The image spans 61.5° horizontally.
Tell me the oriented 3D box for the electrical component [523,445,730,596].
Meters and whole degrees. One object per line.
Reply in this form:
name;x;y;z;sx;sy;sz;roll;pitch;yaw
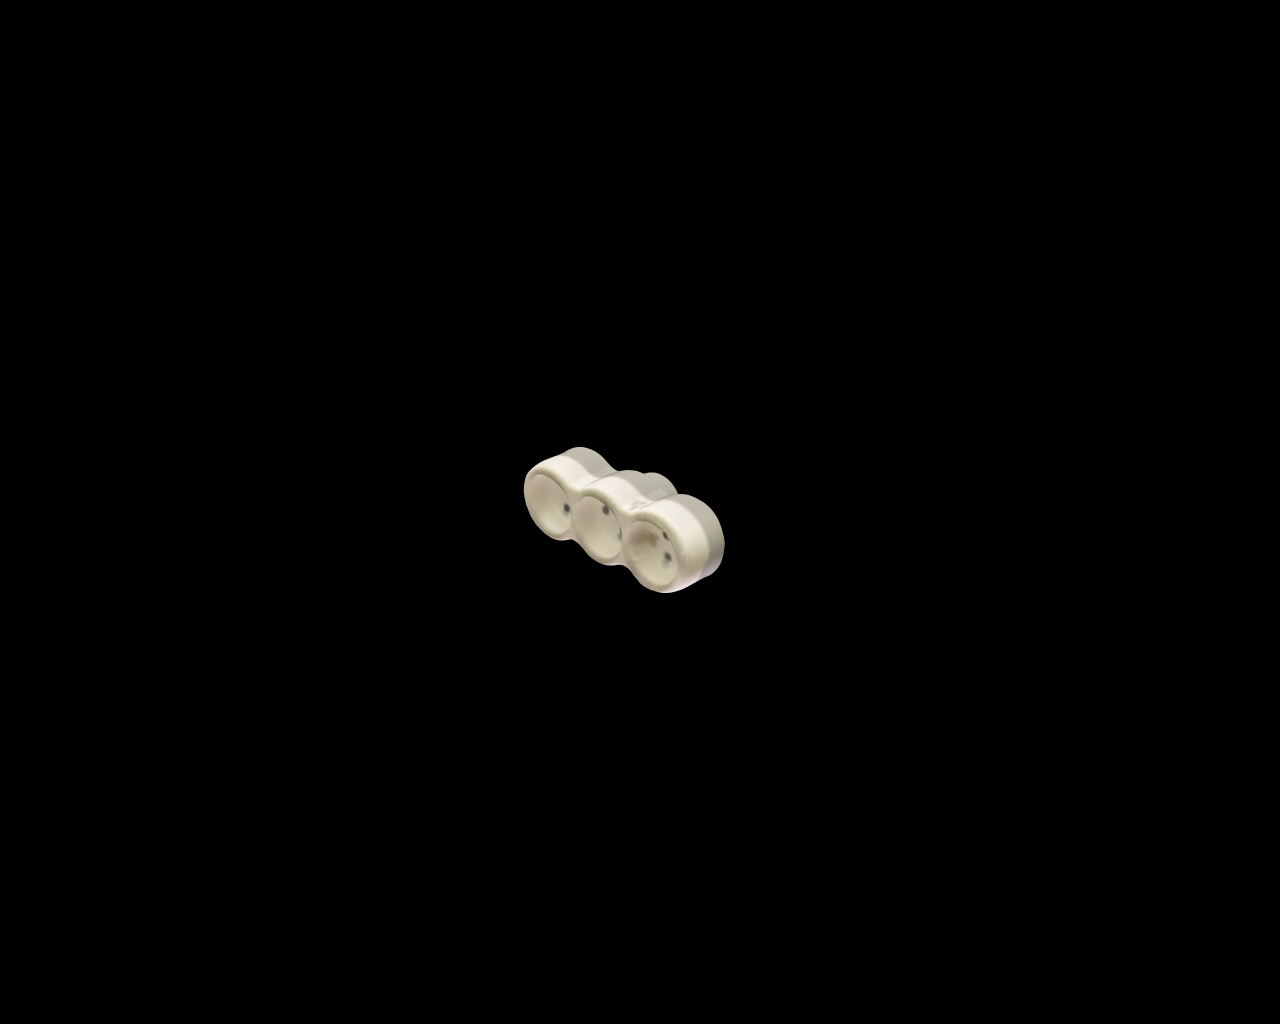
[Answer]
electrical component;0.001;-0.003;0.650;0.138;0.052;0.074;25;37;38
